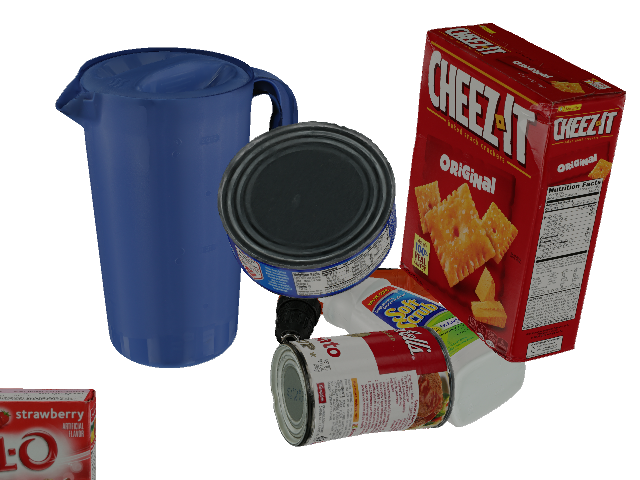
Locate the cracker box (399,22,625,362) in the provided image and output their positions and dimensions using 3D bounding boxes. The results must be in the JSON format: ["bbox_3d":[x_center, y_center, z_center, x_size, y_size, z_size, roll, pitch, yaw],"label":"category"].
[{"bbox_3d":[0.136,-0.038,0.819,0.072,0.214,0.164,-11,32,-25],"label":"cracker box"}]

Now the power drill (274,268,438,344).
[{"bbox_3d":[0.044,0.069,1.237,0.188,0.057,0.184,0,27,7],"label":"power drill"}]

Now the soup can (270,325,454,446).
[{"bbox_3d":[0.026,0.094,0.691,0.102,0.068,0.069,-4,2,-23],"label":"soup can"}]

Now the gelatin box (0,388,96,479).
[{"bbox_3d":[-0.158,0.112,0.534,0.089,0.073,0.030,1,6,-4],"label":"gelatin box"}]

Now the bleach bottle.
[{"bbox_3d":[0.078,0.092,1.054,0.102,0.068,0.251,-23,31,-32],"label":"bleach bottle"}]

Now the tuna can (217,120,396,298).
[{"bbox_3d":[-0.005,-0.015,0.522,0.086,0.086,0.034,0,-33,7],"label":"tuna can"}]

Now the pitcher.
[{"bbox_3d":[-0.110,-0.026,0.856,0.149,0.243,0.144,11,28,17],"label":"pitcher"}]
